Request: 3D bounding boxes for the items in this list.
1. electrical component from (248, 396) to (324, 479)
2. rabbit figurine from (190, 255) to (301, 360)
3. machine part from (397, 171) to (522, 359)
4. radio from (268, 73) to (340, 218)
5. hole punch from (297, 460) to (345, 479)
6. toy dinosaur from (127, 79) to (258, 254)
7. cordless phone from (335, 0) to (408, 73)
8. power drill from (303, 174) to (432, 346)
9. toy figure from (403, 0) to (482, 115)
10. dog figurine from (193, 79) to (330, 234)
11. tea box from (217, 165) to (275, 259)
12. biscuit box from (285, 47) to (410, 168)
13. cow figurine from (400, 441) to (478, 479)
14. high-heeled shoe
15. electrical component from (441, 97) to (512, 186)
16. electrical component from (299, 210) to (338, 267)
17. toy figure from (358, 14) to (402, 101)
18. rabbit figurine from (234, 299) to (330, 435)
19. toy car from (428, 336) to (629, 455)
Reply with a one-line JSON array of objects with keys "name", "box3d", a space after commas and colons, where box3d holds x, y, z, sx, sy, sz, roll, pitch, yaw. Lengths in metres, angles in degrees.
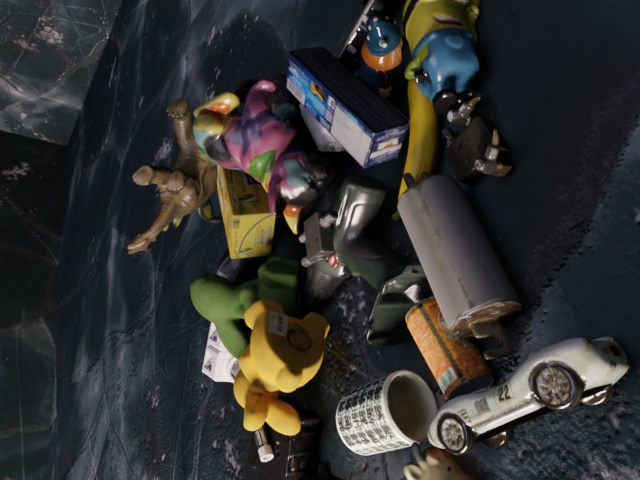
[{"name": "electrical component", "box3d": [-0.053, 0.311, 0.798, 0.115, 0.058, 0.134, 1, 81, 57]}, {"name": "rabbit figurine", "box3d": [-0.117, 0.098, 0.848, 0.121, 0.170, 0.159, -81, -7, -73]}, {"name": "machine part", "box3d": [0.146, 0.014, 0.578, 0.079, 0.079, 0.243, -49, 44, 36]}, {"name": "radio", "box3d": [-0.051, -0.164, 0.913, 0.131, 0.073, 0.230, -48, 47, 39]}, {"name": "hole punch", "box3d": [-0.003, 0.366, 0.686, 0.116, 0.092, 0.142, -22, 67, 55]}, {"name": "toy dinosaur", "box3d": [-0.206, -0.161, 0.965, 0.198, 0.105, 0.471, 93, -159, -62]}, {"name": "cordless phone", "box3d": [0.036, -0.312, 0.735, 0.146, 0.184, 0.089, -53, 46, 32]}, {"name": "power drill", "box3d": [0.054, 0.045, 0.708, 0.207, 0.086, 0.231, -122, 43, -54]}, {"name": "toy figure", "box3d": [0.143, -0.234, 0.651, 0.089, 0.082, 0.180, -25, 63, 47]}, {"name": "dog figurine", "box3d": [-0.087, -0.110, 0.774, 0.192, 0.108, 0.219, -17, 65, 12]}, {"name": "tea box", "box3d": [-0.122, -0.064, 0.866, 0.098, 0.068, 0.170, 102, 156, -46]}, {"name": "biscuit box", "box3d": [0.029, -0.182, 0.716, 0.203, 0.063, 0.059, 52, 148, 31]}, {"name": "cow figurine", "box3d": [0.100, 0.287, 0.567, 0.195, 0.085, 0.127, -42, 55, 43]}, {"name": "high-heeled shoe", "box3d": [-0.125, 0.044, 0.998, 0.086, 0.145, 0.248, -76, -16, -64]}, {"name": "electrical component", "box3d": [0.172, -0.108, 0.603, 0.078, 0.045, 0.102, -41, 49, 40]}, {"name": "electrical component", "box3d": [-0.001, -0.002, 0.711, 0.094, 0.021, 0.063, -37, 54, 54]}, {"name": "toy figure", "box3d": [0.078, -0.238, 0.709, 0.058, 0.064, 0.154, -48, -14, -19]}, {"name": "rabbit figurine", "box3d": [-0.065, 0.193, 0.760, 0.173, 0.122, 0.162, -48, 37, 38]}, {"name": "toy car", "box3d": [0.182, 0.146, 0.492, 0.201, 0.073, 0.056, -45, 50, 39]}]
